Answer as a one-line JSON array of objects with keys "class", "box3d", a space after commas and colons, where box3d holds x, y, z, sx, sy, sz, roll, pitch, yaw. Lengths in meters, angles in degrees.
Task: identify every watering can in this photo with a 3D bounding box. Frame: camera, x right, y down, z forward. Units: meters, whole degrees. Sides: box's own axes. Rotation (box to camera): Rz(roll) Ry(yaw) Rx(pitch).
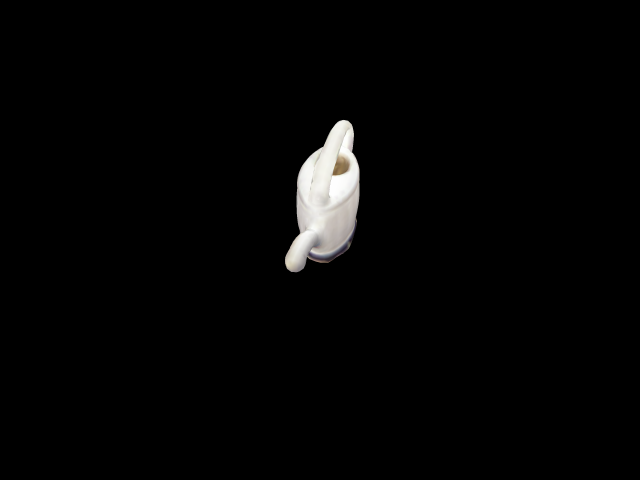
[{"class": "watering can", "box3d": [0.003, -0.043, 0.850, 0.104, 0.356, 0.219, 12, -38, 10]}]
